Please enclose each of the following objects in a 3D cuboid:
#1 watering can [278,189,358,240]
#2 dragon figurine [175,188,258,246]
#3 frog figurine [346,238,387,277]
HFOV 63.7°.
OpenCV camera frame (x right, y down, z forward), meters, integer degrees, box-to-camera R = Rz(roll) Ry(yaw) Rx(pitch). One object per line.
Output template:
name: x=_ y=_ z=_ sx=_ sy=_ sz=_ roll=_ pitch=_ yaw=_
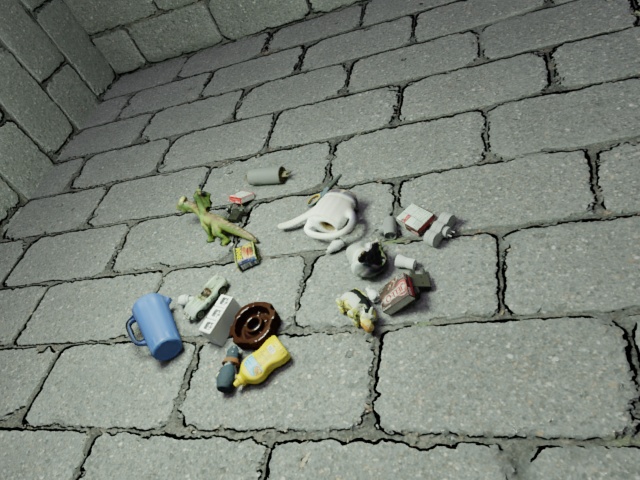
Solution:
watering can: x=0.006 y=-0.099 z=1.969 sx=0.348 sy=0.102 sz=0.228 roll=9 pitch=53 yaw=39
dragon figurine: x=-0.441 y=-0.104 z=2.113 sx=0.411 sy=0.238 sz=0.124 roll=8 pitch=49 yaw=36
frog figurine: x=0.150 y=0.066 z=1.757 sx=0.139 sy=0.122 sz=0.158 roll=-63 pitch=15 yaw=-21
